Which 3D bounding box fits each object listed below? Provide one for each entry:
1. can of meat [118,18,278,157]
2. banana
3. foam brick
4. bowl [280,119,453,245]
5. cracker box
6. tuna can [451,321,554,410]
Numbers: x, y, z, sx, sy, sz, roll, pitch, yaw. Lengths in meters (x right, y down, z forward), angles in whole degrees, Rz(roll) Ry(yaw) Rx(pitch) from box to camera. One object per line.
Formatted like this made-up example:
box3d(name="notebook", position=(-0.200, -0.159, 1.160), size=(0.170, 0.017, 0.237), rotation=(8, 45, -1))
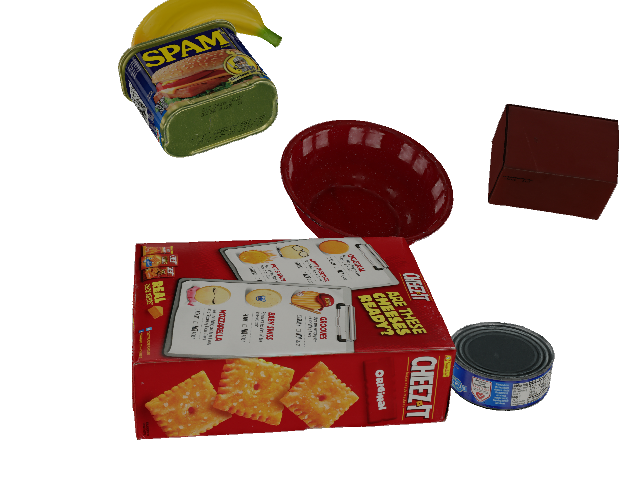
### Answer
box3d(name="can of meat", position=(-0.094, -0.117, 0.832), size=(0.102, 0.057, 0.084), rotation=(-21, 52, -19))
box3d(name="banana", position=(-0.117, -0.206, 1.014), size=(0.070, 0.037, 0.197), rotation=(45, 39, 19))
box3d(name="foam brick", position=(0.157, -0.053, 0.722), size=(0.078, 0.051, 0.053), rotation=(9, -27, 1))
box3d(name="bowl", position=(0.037, -0.038, 0.984), size=(0.162, 0.162, 0.055), rotation=(0, -43, -16))
box3d(name="cracker box", position=(-0.028, 0.066, 0.772), size=(0.213, 0.072, 0.164), rotation=(-1, 28, -9))
box3d(name="tuna can", position=(0.148, 0.103, 0.881), size=(0.086, 0.034, 0.086), rotation=(1, 27, -1))
